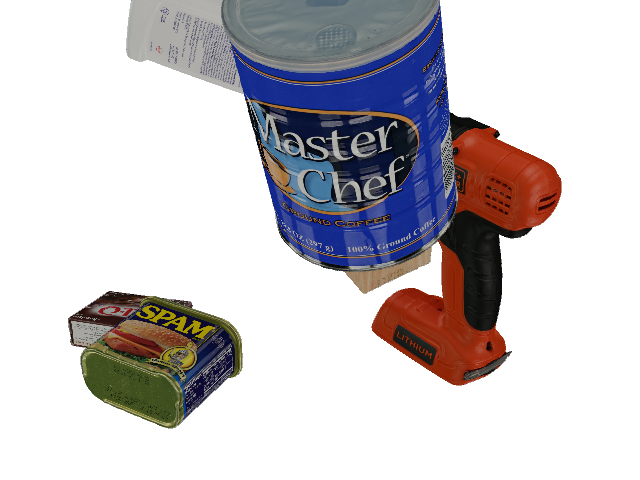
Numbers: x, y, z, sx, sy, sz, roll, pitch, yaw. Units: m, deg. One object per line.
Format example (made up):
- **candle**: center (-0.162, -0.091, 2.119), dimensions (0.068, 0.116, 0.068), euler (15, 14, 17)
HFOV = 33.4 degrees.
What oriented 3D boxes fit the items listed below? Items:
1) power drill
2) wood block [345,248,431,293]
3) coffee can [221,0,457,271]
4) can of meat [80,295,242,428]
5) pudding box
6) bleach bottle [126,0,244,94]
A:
- **power drill**: center (0.081, -0.004, 0.769), dimensions (0.057, 0.188, 0.185), euler (-23, 39, -34)
- **wood block**: center (0.054, -0.058, 1.069), dimensions (0.090, 0.206, 0.091), euler (-25, 49, -19)
- **coffee can**: center (0.015, -0.068, 0.540), dimensions (0.103, 0.102, 0.140), euler (0, -42, 12)
- **can of meat**: center (-0.127, 0.096, 0.851), dimensions (0.102, 0.057, 0.083), euler (16, 33, 25)
- **pudding box**: center (-0.213, 0.094, 1.204), dimensions (0.114, 0.039, 0.090), euler (4, 18, 19)
- **bleach bottle**: center (-0.029, -0.147, 0.864), dimensions (0.251, 0.068, 0.103), euler (23, -32, 0)
